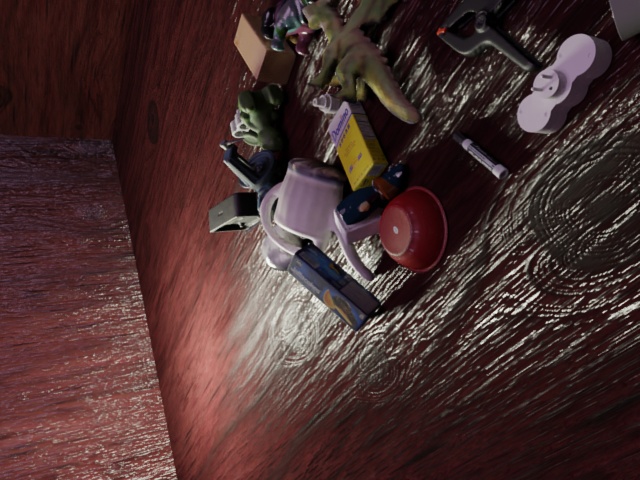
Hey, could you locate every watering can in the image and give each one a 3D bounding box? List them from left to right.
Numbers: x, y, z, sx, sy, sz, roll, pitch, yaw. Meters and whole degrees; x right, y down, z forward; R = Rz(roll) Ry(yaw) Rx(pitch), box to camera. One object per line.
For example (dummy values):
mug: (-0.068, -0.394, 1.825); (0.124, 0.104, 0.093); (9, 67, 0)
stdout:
watering can: (0.003, -0.058, 1.145); (0.350, 0.104, 0.222); (23, 102, 34)

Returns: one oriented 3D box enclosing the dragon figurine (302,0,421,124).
dragon figurine: (0.090, -0.390, 1.004); (0.416, 0.122, 0.240); (35, 113, 42)

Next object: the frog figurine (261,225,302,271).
frog figurine: (-0.085, -0.007, 1.280); (0.140, 0.123, 0.156); (-110, 19, -61)
